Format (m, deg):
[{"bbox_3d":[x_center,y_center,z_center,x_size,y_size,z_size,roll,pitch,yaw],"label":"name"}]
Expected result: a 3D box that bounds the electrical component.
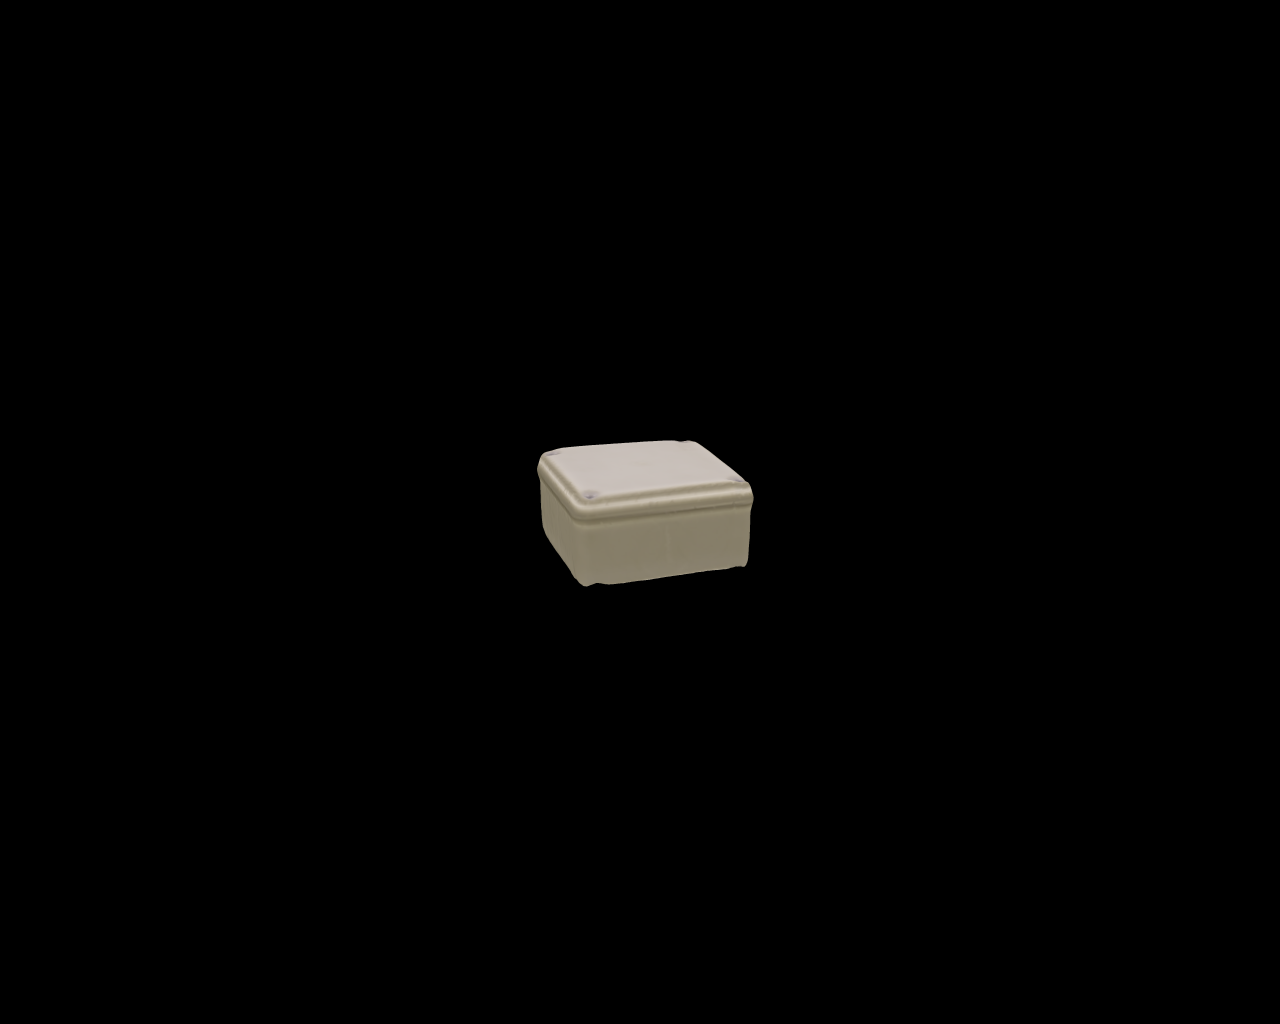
[{"bbox_3d":[0.001,-0.003,0.650,0.109,0.056,0.109,-6,20,-16],"label":"electrical component"}]
